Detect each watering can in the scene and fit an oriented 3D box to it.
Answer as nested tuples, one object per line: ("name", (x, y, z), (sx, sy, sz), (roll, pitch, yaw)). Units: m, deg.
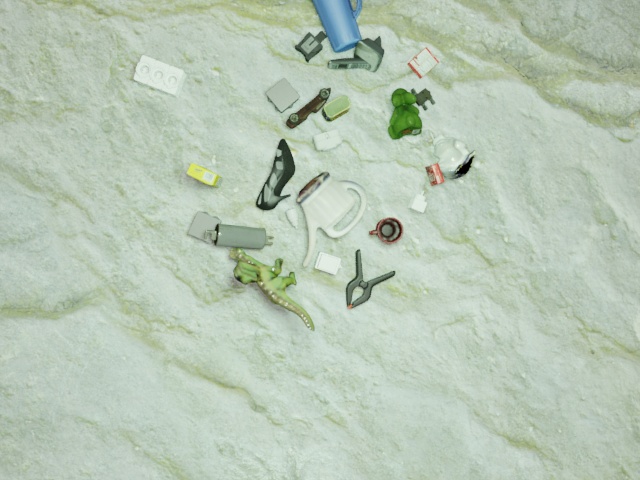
("watering can", (0.005, -0.091, 1.801), (0.350, 0.103, 0.224), (-45, 93, -10))

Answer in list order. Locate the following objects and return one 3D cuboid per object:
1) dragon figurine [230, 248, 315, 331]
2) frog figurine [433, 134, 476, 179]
("dragon figurine", (-0.188, 0.148, 1.707), (0.241, 0.417, 0.121), (17, 111, -42))
("frog figurine", (0.466, -0.300, 1.853), (0.161, 0.122, 0.137), (41, 99, 32))
